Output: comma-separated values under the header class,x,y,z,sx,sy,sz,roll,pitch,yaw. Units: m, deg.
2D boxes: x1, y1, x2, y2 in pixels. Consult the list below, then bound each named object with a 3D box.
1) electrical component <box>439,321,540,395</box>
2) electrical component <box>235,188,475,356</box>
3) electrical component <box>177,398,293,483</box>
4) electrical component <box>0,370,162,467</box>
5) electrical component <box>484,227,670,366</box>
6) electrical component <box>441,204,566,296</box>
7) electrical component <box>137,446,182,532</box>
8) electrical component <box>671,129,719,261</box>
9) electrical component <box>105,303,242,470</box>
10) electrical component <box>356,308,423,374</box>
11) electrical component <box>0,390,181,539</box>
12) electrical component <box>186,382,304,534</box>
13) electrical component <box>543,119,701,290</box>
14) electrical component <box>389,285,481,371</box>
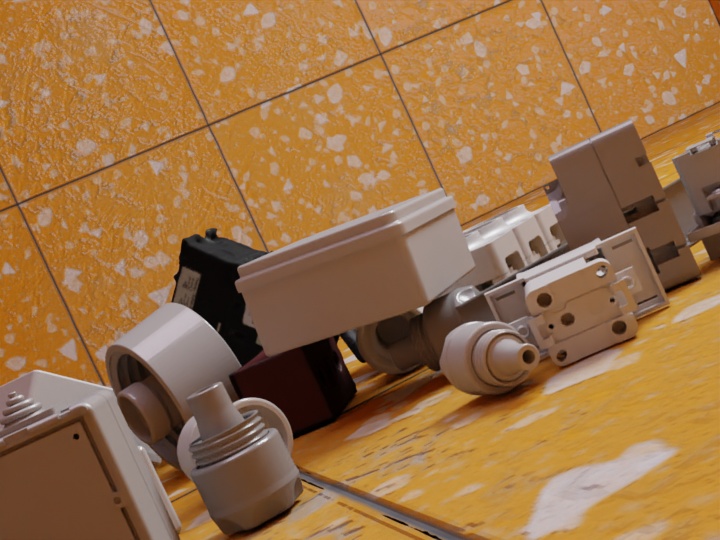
class,x,y,z,sx,sy,sz,roll,pitch,yaw
electrical component,0.063,0.040,0.494,0.035,0.035,0.061,-26,4,-21
electrical component,0.000,0.000,0.637,0.109,0.056,0.109,-19,4,23
electrical component,-0.067,0.092,0.565,0.045,0.045,0.055,-26,2,-34
electrical component,-0.216,0.120,0.801,0.109,0.056,0.109,20,-25,-31
electrical component,0.105,0.016,0.519,0.081,0.042,0.064,-25,5,10
electrical component,0.095,-0.001,0.806,0.089,0.061,0.150,-24,2,31
electrical component,-0.146,0.130,0.533,0.076,0.047,0.083,-27,3,-43
electrical component,0.206,-0.046,0.594,0.042,0.063,0.081,-25,2,36
electrical component,-0.126,0.083,0.715,0.060,0.108,0.108,-34,6,-32
electrical component,0.024,0.040,0.719,0.055,0.055,0.047,-25,5,7
electrical component,-0.119,0.092,0.439,0.062,0.096,0.061,-25,1,-3
electrical component,-0.055,0.080,0.473,0.043,0.062,0.043,-26,2,1
electrical component,0.138,-0.029,0.584,0.056,0.089,0.050,-24,2,12
electrical component,0.047,0.038,0.619,0.062,0.043,0.043,-26,1,20
